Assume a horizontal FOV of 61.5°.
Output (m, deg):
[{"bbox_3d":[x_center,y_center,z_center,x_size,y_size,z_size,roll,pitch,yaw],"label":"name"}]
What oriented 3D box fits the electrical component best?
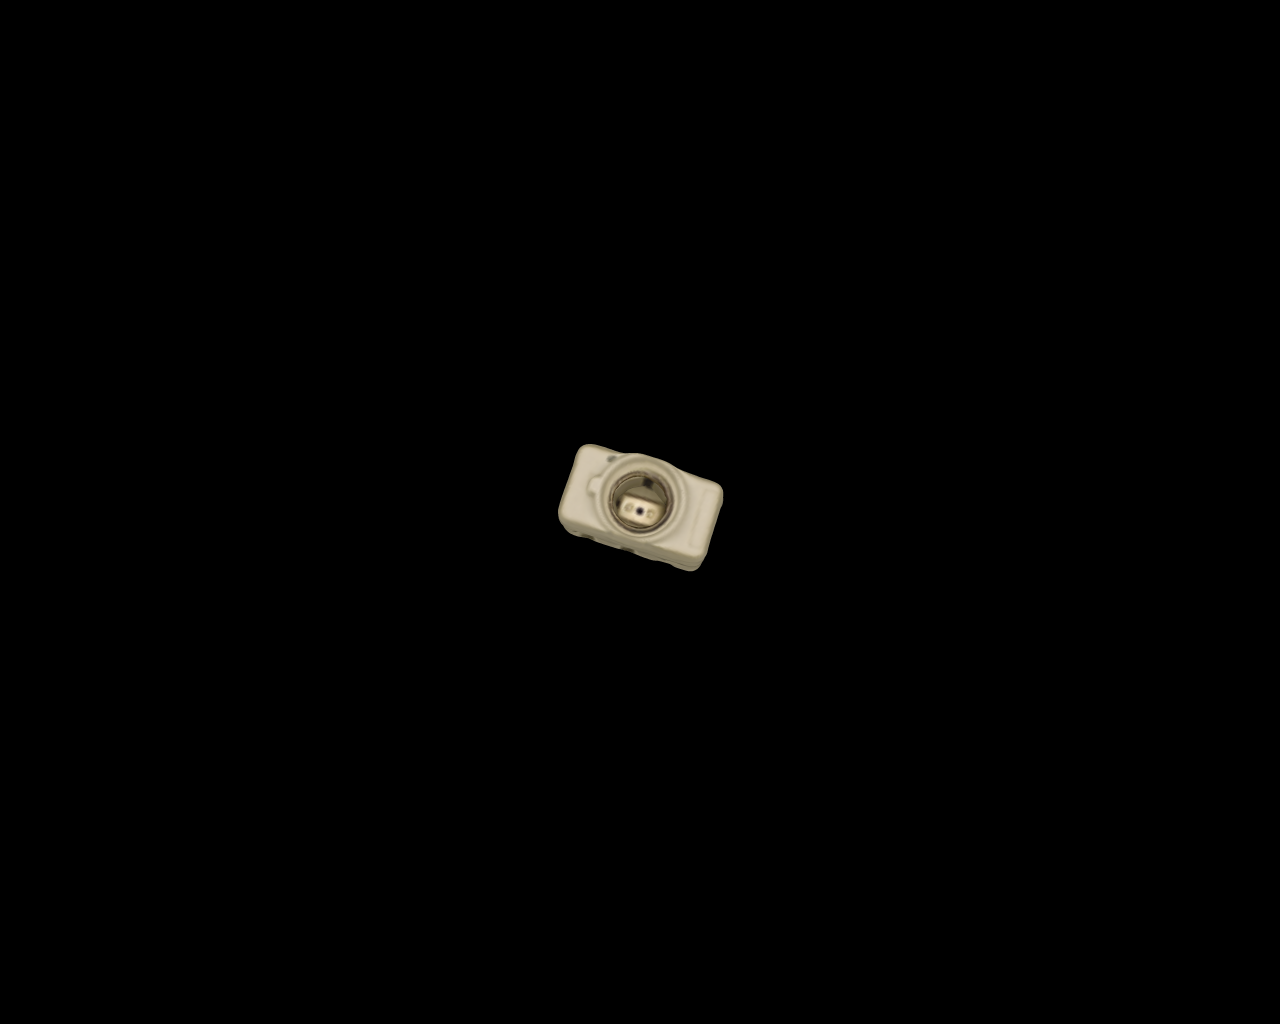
[{"bbox_3d":[0.001,-0.003,0.650,0.089,0.050,0.055,18,-11,4],"label":"electrical component"}]
